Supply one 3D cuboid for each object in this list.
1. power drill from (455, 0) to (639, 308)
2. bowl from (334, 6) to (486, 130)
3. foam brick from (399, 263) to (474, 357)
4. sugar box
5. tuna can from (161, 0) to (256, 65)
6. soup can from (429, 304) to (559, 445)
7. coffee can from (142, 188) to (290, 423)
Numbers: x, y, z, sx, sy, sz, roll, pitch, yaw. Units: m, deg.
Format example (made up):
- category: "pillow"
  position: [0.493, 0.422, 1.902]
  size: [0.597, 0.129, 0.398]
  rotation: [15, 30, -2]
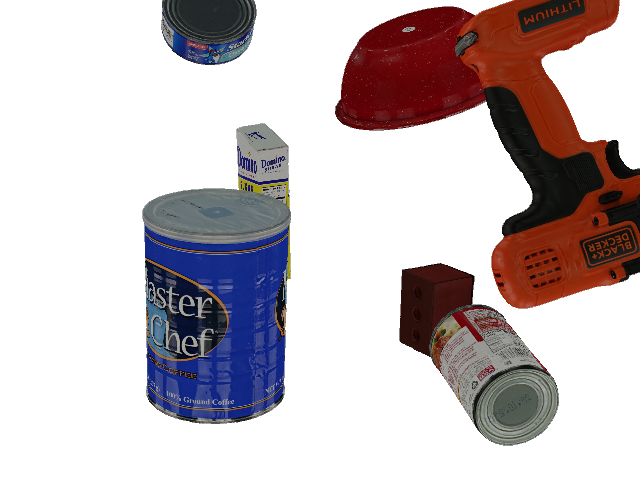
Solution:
- category: "power drill"
  position: [0.176, -0.067, 0.664]
  size: [0.184, 0.187, 0.057]
  rotation: [-18, -2, -5]
- category: "bowl"
  position: [0.082, -0.150, 0.880]
  size: [0.162, 0.055, 0.162]
  rotation: [-16, 25, 8]
- category: "foam brick"
  position: [0.113, 0.067, 1.042]
  size: [0.051, 0.078, 0.053]
  rotation: [-10, 18, -32]
- category: "sugar box"
  position: [-0.070, -0.045, 1.304]
  size: [0.048, 0.176, 0.093]
  rotation: [-11, 26, -17]
- category: "tuna can"
  position: [-0.103, -0.202, 0.978]
  size: [0.086, 0.086, 0.034]
  rotation: [0, -32, -11]
- category: "soup can"
  position: [0.131, 0.101, 0.814]
  size: [0.068, 0.068, 0.102]
  rotation: [0, 23, -14]
- category: "coffee can"
  position: [-0.074, 0.044, 0.761]
  size: [0.103, 0.140, 0.103]
  rotation: [2, 20, -1]
